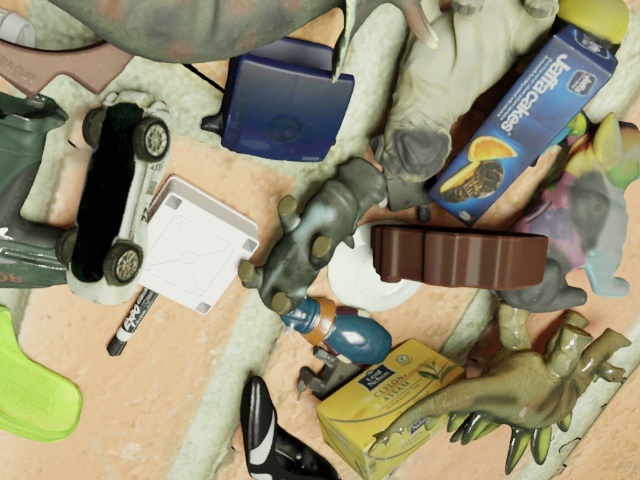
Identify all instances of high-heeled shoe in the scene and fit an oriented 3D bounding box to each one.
[{"bbox_3d":[-0.030,0.273,0.718,0.145,0.086,0.248,-4,121,-14],"label":"high-heeled shoe"}]

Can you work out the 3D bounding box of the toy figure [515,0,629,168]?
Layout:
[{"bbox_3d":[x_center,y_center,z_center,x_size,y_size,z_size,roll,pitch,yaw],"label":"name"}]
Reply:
[{"bbox_3d":[0.244,-0.161,0.550,0.082,0.089,0.180,12,111,-26],"label":"toy figure"}]

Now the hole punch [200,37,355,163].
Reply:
[{"bbox_3d":[-0.035,-0.127,0.509,0.142,0.092,0.115,4,119,-18],"label":"hole punch"}]

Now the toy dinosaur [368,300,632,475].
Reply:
[{"bbox_3d":[0.250,0.180,0.656,0.471,0.105,0.198,11,101,-35],"label":"toy dinosaur"}]

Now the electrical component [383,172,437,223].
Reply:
[{"bbox_3d":[0.100,-0.058,0.608,0.063,0.021,0.093,-15,118,-4],"label":"electrical component"}]

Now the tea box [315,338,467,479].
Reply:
[{"bbox_3d":[0.091,0.205,0.664,0.170,0.098,0.068,-30,123,-27],"label":"tea box"}]

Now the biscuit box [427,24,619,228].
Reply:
[{"bbox_3d":[0.187,-0.103,0.518,0.063,0.059,0.202,39,133,6],"label":"biscuit box"}]

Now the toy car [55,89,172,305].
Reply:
[{"bbox_3d":[-0.190,-0.041,0.502,0.074,0.056,0.201,14,91,20],"label":"toy car"}]

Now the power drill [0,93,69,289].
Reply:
[{"bbox_3d":[-0.329,-0.045,0.489,0.232,0.086,0.207,14,109,-20],"label":"power drill"}]

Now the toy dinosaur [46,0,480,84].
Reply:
[{"bbox_3d":[-0.076,-0.187,0.364,0.405,0.131,0.192,-17,113,-17],"label":"toy dinosaur"}]

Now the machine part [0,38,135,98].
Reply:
[{"bbox_3d":[-0.206,-0.224,0.393,0.201,0.087,0.201,41,85,-33],"label":"machine part"}]

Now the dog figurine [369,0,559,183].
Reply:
[{"bbox_3d":[0.141,-0.156,0.532,0.172,0.121,0.190,-8,131,-16],"label":"dog figurine"}]

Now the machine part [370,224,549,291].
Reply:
[{"bbox_3d":[0.142,0.015,0.560,0.179,0.179,0.056,1,94,-13],"label":"machine part"}]

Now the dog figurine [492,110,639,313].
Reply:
[{"bbox_3d":[0.280,-0.041,0.613,0.192,0.109,0.219,-11,114,-4],"label":"dog figurine"}]

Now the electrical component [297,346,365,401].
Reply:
[{"bbox_3d":[0.017,0.190,0.706,0.102,0.045,0.078,27,80,-26],"label":"electrical component"}]

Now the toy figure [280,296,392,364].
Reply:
[{"bbox_3d":[0.014,0.107,0.653,0.154,0.064,0.058,26,146,-18],"label":"toy figure"}]

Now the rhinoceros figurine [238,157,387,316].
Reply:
[{"bbox_3d":[-0.001,-0.002,0.564,0.190,0.073,0.112,-53,157,7],"label":"rhinoceros figurine"}]
